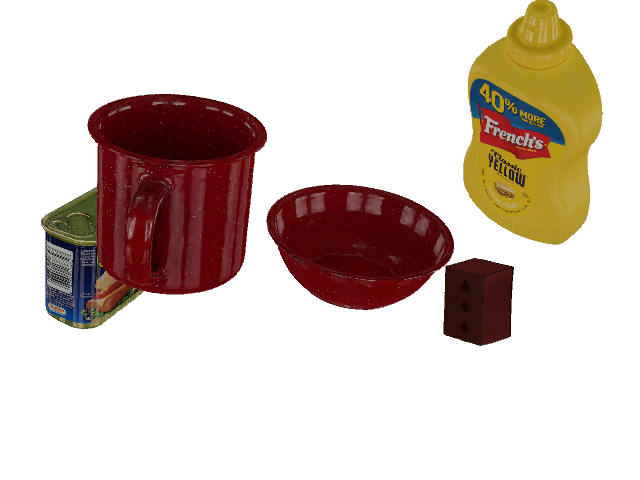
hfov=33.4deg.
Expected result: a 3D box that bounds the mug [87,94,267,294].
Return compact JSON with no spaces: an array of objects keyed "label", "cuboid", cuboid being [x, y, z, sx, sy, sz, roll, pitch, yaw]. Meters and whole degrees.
[{"label":"mug","cuboid":[-0.080,-0.019,0.563,0.093,0.081,0.117,8,28,2]}]

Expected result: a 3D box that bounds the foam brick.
[{"label":"foam brick","cuboid":[0.164,0.063,1.107,0.051,0.078,0.053,-14,20,-42]}]

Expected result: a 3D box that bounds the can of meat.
[{"label":"can of meat","cuboid":[-0.180,0.012,0.870,0.057,0.084,0.102,19,30,19]}]

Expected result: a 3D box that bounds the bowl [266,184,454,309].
[{"label":"bowl","cuboid":[0.031,0.012,0.921,0.162,0.055,0.162,6,29,-4]}]

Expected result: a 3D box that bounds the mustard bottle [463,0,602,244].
[{"label":"mustard bottle","cuboid":[0.145,-0.085,0.731,0.058,0.191,0.096,-39,58,-23]}]
